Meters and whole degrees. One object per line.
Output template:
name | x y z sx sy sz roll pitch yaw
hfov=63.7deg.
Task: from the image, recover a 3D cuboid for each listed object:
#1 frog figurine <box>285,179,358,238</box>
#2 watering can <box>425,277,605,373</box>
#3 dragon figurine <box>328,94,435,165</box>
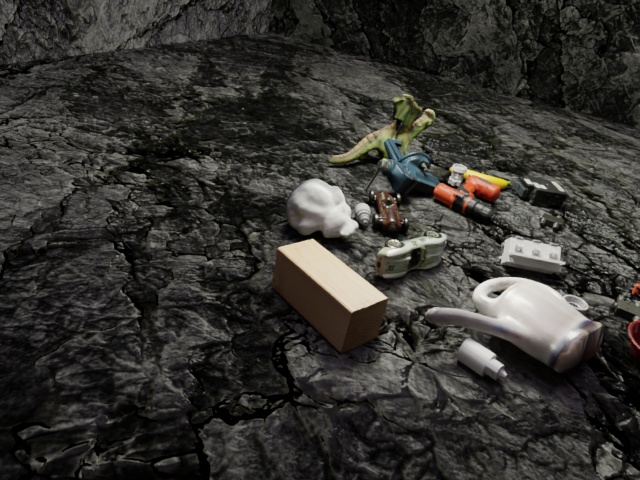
frog figurine | 0.004 -0.059 1.167 0.138 0.120 0.162 -37 57 -12
watering can | 0.360 0.151 0.918 0.349 0.102 0.227 -10 36 -40
dragon figurine | 0.216 -0.347 1.613 0.413 0.238 0.124 -12 40 -38
